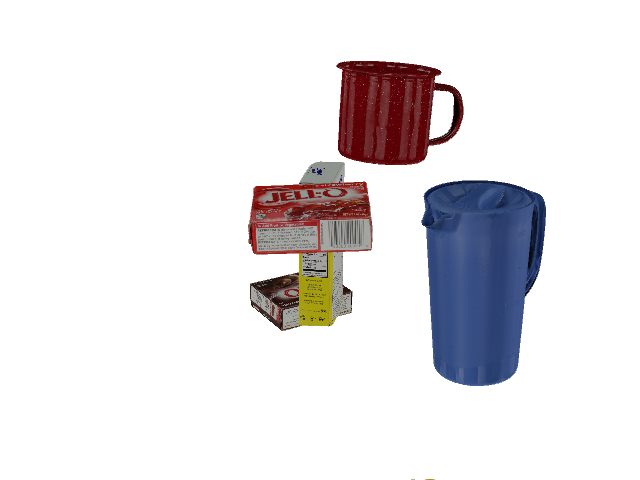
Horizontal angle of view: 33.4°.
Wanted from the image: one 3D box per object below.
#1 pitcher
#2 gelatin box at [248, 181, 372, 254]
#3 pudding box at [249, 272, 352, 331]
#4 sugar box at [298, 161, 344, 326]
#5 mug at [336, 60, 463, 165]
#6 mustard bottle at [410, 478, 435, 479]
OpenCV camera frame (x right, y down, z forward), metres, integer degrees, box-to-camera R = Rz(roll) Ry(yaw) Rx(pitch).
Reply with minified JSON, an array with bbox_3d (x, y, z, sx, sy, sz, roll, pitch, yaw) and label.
[{"bbox_3d":[0.204,0.051,1.335,0.149,0.243,0.145,2,21,10],"label":"pitcher"},{"bbox_3d":[-0.007,-0.018,0.793,0.089,0.030,0.073,-2,23,1],"label":"gelatin box"},{"bbox_3d":[-0.026,0.078,1.442,0.113,0.039,0.090,-15,26,-28],"label":"pudding box"},{"bbox_3d":[0.001,0.003,1.250,0.048,0.176,0.093,2,19,10],"label":"sugar box"},{"bbox_3d":[0.070,-0.114,0.957,0.117,0.081,0.093,1,16,-8],"label":"mug"},{"bbox_3d":[0.131,0.252,0.889,0.096,0.058,0.192,-19,27,-27],"label":"mustard bottle"}]
